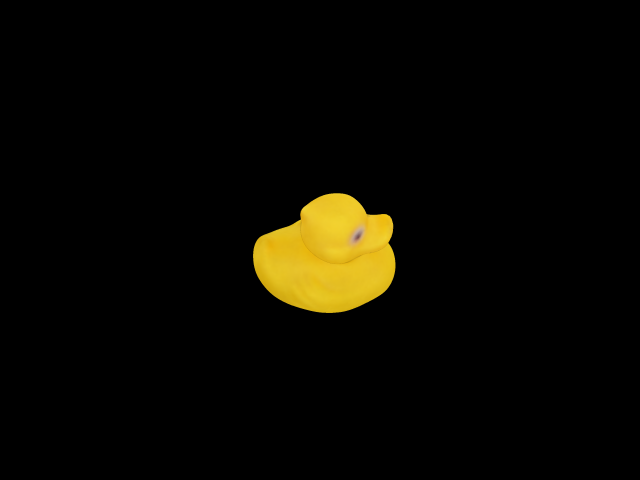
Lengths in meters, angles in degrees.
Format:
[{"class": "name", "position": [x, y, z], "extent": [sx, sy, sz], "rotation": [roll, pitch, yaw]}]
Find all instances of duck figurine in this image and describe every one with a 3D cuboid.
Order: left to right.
[{"class": "duck figurine", "position": [0.004, 0.001, 0.400], "extent": [0.104, 0.086, 0.077], "rotation": [0, 58, 0]}]
